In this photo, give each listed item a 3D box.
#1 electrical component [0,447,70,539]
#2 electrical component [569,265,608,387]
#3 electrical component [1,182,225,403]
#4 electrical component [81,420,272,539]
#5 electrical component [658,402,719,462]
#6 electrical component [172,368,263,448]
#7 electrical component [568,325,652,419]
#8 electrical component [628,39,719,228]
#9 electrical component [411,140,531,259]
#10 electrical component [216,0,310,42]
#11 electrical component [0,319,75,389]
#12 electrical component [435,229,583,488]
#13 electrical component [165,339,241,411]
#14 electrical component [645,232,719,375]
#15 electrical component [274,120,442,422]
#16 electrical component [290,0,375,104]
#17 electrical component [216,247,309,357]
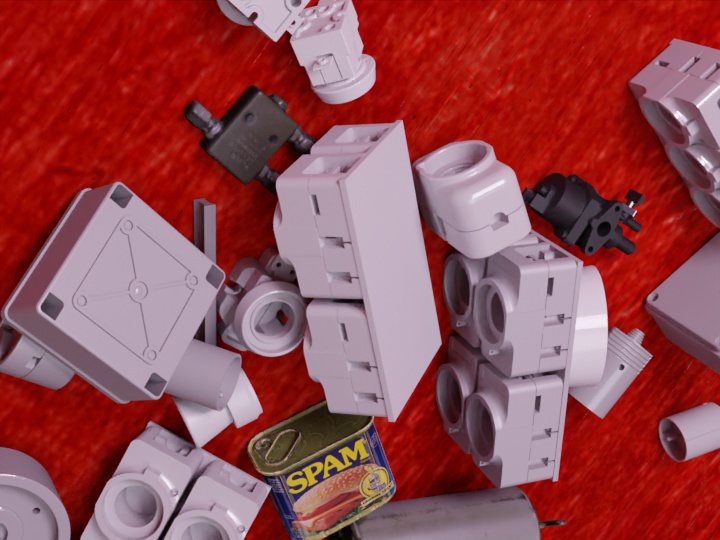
[{"bbox_3d":[-0.265,0.177,0.764,0.108,0.060,0.108,-8,113,-20],"label":"electrical component"},{"bbox_3d":[0.172,0.048,0.879,0.064,0.099,0.099,-6,113,-14],"label":"electrical component"},{"bbox_3d":[-0.162,0.016,0.719,0.109,0.056,0.108,44,56,-30],"label":"electrical component"},{"bbox_3d":[-0.159,0.223,0.797,0.105,0.060,0.186,29,95,0],"label":"electrical component"},{"bbox_3d":[0.329,0.148,1.015,0.081,0.043,0.043,-16,116,-17],"label":"electrical component"},{"bbox_3d":[-0.107,0.102,0.810,0.055,0.045,0.045,-26,118,-12],"label":"electrical component"},{"bbox_3d":[0.221,0.085,0.943,0.043,0.043,0.081,36,94,-30],"label":"electrical component"},{"bbox_3d":[0.289,-0.103,0.870,0.062,0.089,0.150,-42,120,-3],"label":"electrical component"},{"bbox_3d":[0.079,-0.057,0.796,0.054,0.095,0.059,-28,119,-11],"label":"electrical component"},{"bbox_3d":[-0.068,-0.182,0.706,0.066,0.055,0.048,38,93,-30],"label":"electrical component"},{"bbox_3d":[-0.219,0.051,0.737,0.047,0.055,0.055,30,97,-33],"label":"electrical component"},{"bbox_3d":[0.113,0.065,0.854,0.060,0.105,0.186,-6,113,-21],"label":"electrical component"},{"bbox_3d":[-0.131,0.069,0.776,0.081,0.043,0.043,18,106,10],"label":"electrical component"},{"bbox_3d":[0.324,0.030,0.928,0.109,0.109,0.056,-41,123,-3],"label":"electrical component"},{"bbox_3d":[0.000,0.000,0.772,0.060,0.105,0.186,1,119,25],"label":"electrical component"},{"bbox_3d":[-0.018,-0.149,0.742,0.048,0.066,0.055,-10,129,19],"label":"electrical component"},{"bbox_3d":[-0.069,0.029,0.789,0.058,0.057,0.078,30,97,-30],"label":"electrical component"}]
